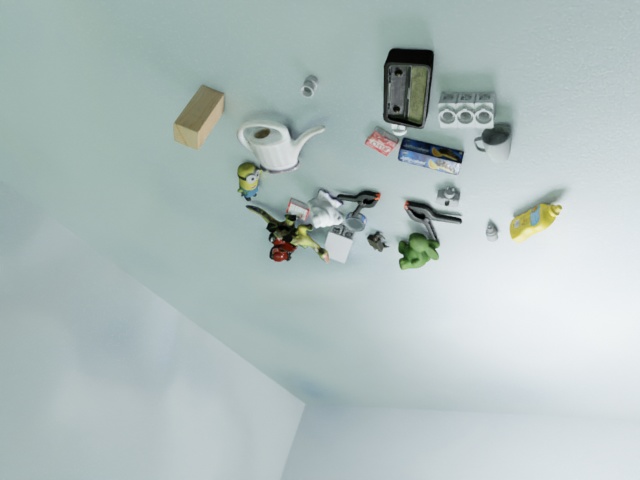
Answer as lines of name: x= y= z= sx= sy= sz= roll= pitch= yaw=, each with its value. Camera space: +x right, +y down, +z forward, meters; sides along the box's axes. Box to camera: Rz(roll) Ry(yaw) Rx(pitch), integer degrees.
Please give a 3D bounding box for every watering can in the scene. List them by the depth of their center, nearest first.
watering can: x=-0.127 y=-0.327 z=1.800 sx=0.348 sy=0.106 sz=0.219 roll=7 pitch=144 yaw=22

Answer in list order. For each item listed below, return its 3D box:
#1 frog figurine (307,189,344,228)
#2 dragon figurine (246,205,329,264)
frog figurine: x=0.006 y=-0.100 z=1.986 sx=0.122 sy=0.163 sz=0.135 roll=-13 pitch=133 yaw=41
dragon figurine: x=-0.124 y=-0.021 z=2.203 sx=0.414 sy=0.123 sz=0.238 roll=31 pitch=166 yaw=25
